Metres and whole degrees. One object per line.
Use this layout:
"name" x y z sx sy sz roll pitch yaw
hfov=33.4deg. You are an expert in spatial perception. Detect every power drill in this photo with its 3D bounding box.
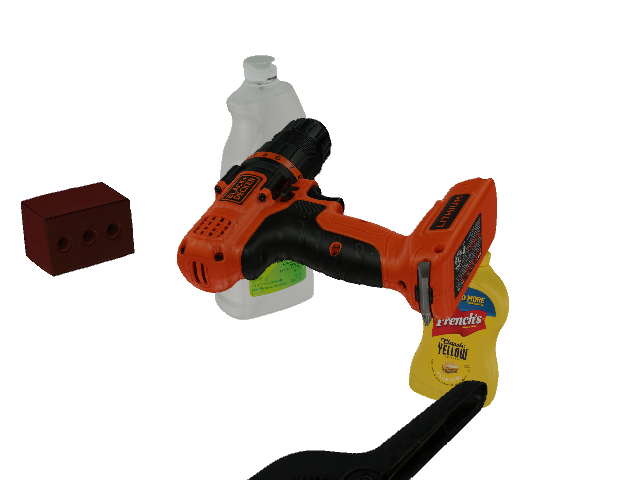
"power drill" 0.020 -0.019 0.725 0.188 0.057 0.184 10 41 24

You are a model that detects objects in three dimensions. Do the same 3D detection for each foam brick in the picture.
"foam brick" -0.205 -0.011 0.898 0.078 0.053 0.051 -18 31 -32

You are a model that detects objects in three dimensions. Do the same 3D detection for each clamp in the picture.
"clamp" 0.030 0.149 0.638 0.210 0.036 0.164 -7 30 -1

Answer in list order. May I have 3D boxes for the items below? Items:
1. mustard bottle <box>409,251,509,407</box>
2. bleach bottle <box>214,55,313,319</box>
"mustard bottle" 0.156 0.083 1.174 0.096 0.192 0.058 12 15 21
"bleach bottle" -0.060 -0.053 1.040 0.102 0.251 0.068 -16 28 -26
